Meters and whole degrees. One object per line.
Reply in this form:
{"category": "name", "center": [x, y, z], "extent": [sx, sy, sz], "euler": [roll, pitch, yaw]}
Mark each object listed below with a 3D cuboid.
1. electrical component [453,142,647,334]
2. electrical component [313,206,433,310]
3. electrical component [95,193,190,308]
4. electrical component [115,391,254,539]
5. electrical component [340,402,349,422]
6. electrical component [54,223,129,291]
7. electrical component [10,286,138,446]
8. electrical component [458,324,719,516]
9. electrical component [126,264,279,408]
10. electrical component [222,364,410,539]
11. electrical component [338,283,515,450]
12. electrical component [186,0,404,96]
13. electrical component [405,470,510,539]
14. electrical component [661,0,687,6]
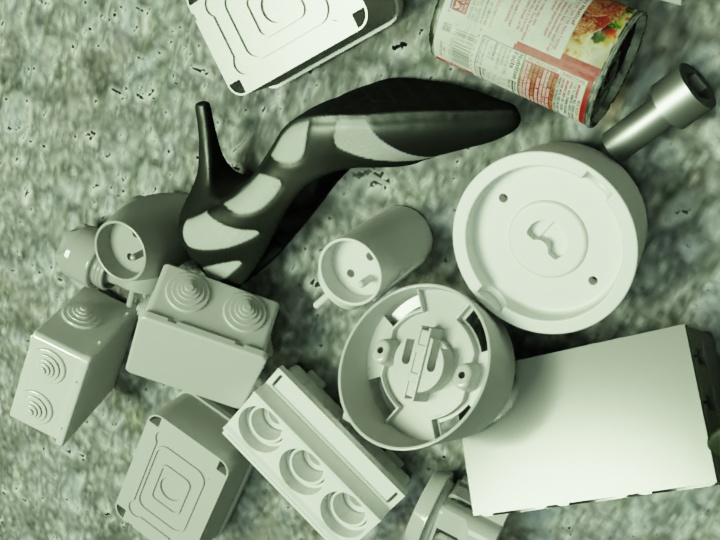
{"category": "electrical component", "center": [0.116, -0.023, 0.632], "extent": [0.108, 0.060, 0.108], "euler": [10, 112, 24]}
{"category": "electrical component", "center": [0.000, 0.000, 0.691], "extent": [0.079, 0.077, 0.044], "euler": [-41, 86, 33]}
{"category": "electrical component", "center": [-0.151, -0.009, 0.766], "extent": [0.044, 0.077, 0.079], "euler": [28, 119, 16]}
{"category": "electrical component", "center": [-0.130, 0.156, 0.827], "extent": [0.078, 0.057, 0.113], "euler": [33, 120, 13]}
{"category": "electrical component", "center": [0.020, 0.080, 0.729], "extent": [0.066, 0.048, 0.055], "euler": [24, 125, 18]}
{"category": "electrical component", "center": [-0.194, -0.005, 0.810], "extent": [0.062, 0.043, 0.043], "euler": [27, 118, 15]}
{"category": "electrical component", "center": [-0.217, 0.070, 0.818], "extent": [0.048, 0.099, 0.099], "euler": [26, 119, 2]}
{"category": "electrical component", "center": [0.142, 0.094, 0.650], "extent": [0.150, 0.062, 0.089], "euler": [-16, 74, 31]}
{"category": "electrical component", "center": [-0.109, 0.046, 0.749], "extent": [0.100, 0.048, 0.099], "euler": [20, 147, -7]}
{"category": "electrical component", "center": [-0.028, 0.129, 0.761], "extent": [0.121, 0.063, 0.078], "euler": [45, 122, 6]}
{"category": "electrical component", "center": [0.041, 0.058, 0.645], "extent": [0.099, 0.064, 0.099], "euler": [-6, 80, 33]}
{"category": "electrical component", "center": [-0.039, -0.165, 0.662], "extent": [0.113, 0.057, 0.078], "euler": [-23, 97, 32]}
{"category": "electrical component", "center": [0.067, 0.172, 0.732], "extent": [0.057, 0.058, 0.078], "euler": [25, 118, 14]}
{"category": "electrical component", "center": [0.146, -0.189, 0.565], "extent": [0.077, 0.044, 0.079], "euler": [23, 117, 19]}
